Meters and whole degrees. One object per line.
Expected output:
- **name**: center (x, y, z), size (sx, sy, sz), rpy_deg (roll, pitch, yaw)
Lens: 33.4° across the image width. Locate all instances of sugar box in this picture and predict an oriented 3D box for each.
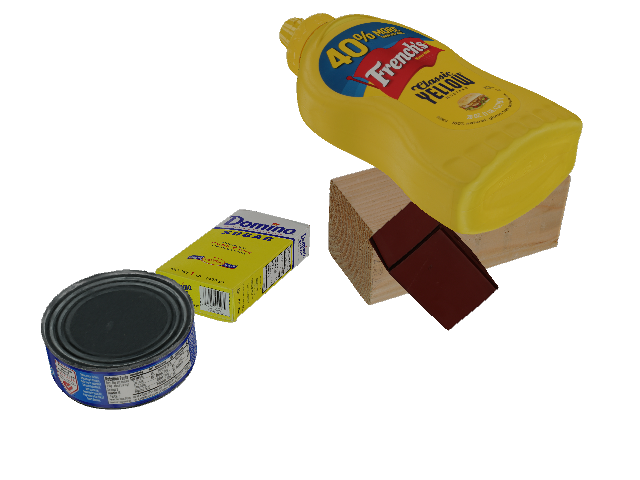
- **sugar box**: center (-0.089, 0.022, 1.136), size (0.093, 0.048, 0.176), rpy_deg (14, 31, 21)

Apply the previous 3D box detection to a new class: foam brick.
- **foam brick**: center (0.083, 0.017, 0.786), size (0.078, 0.051, 0.053), rpy_deg (44, 10, -30)

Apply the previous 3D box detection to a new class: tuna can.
- **tuna can**: center (-0.114, 0.056, 0.609), size (0.086, 0.034, 0.086), rpy_deg (-1, 37, 0)

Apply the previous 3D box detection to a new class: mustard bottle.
- **mustard bottle**: center (0.044, -0.079, 0.597), size (0.096, 0.058, 0.192), rpy_deg (-30, 50, -29)

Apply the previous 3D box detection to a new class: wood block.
- **wood block**: center (0.119, -0.024, 1.009), size (0.205, 0.090, 0.091), rpy_deg (-16, 42, -20)
